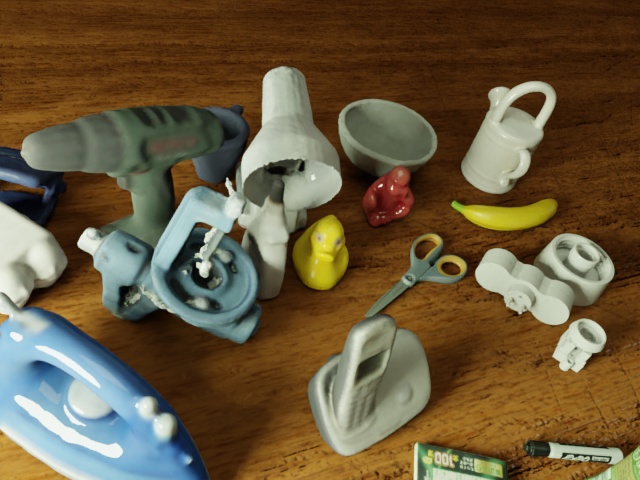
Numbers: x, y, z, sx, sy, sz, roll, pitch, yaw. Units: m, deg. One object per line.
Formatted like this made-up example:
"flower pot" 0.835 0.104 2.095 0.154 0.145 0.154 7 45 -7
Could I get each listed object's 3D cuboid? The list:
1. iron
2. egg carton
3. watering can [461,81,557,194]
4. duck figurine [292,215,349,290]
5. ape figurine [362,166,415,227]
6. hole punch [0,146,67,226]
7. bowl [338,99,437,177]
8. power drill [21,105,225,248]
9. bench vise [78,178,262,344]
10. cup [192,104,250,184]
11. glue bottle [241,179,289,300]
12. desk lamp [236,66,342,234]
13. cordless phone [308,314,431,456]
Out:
"iron" -0.200 0.146 0.531 0.258 0.141 0.119 29 47 10
"egg carton" -0.371 0.014 0.650 0.150 0.069 0.107 29 47 10
"watering can" 0.313 -0.184 0.952 0.101 0.194 0.172 -13 54 -27
"duck figurine" 0.007 0.003 0.763 0.077 0.086 0.104 11 46 -6
"ape figurine" 0.107 -0.072 0.858 0.078 0.092 0.076 15 46 -3
"hole punch" -0.386 -0.083 0.720 0.109 0.091 0.101 11 46 -7
"bowl" 0.104 -0.156 0.945 0.167 0.075 0.167 9 47 -9
"power drill" -0.219 -0.067 0.674 0.230 0.208 0.075 -30 62 -36
"bench vise" -0.155 0.023 0.603 0.208 0.220 0.121 5 47 -12
"cup" -0.148 -0.139 0.841 0.091 0.095 0.118 23 46 5
"glue bottle" -0.062 -0.006 0.690 0.037 0.173 0.078 -13 53 -26
"desk lamp" -0.053 -0.101 0.752 0.118 0.213 0.203 1 48 -15
"cordless phone" 0.067 0.131 0.596 0.148 0.185 0.094 -23 58 -32
